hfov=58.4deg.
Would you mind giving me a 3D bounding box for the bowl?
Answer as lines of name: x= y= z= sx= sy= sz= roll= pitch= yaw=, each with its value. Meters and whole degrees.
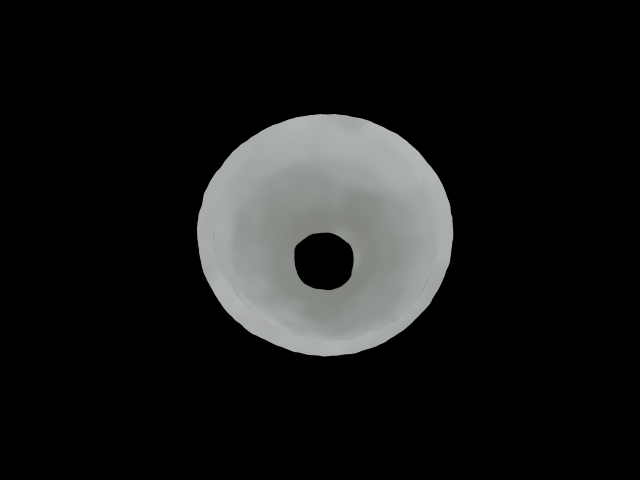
bowl: x=0.004 y=0.001 z=0.400 sx=0.167 sy=0.075 sz=0.167 roll=0 pitch=69 yaw=0
